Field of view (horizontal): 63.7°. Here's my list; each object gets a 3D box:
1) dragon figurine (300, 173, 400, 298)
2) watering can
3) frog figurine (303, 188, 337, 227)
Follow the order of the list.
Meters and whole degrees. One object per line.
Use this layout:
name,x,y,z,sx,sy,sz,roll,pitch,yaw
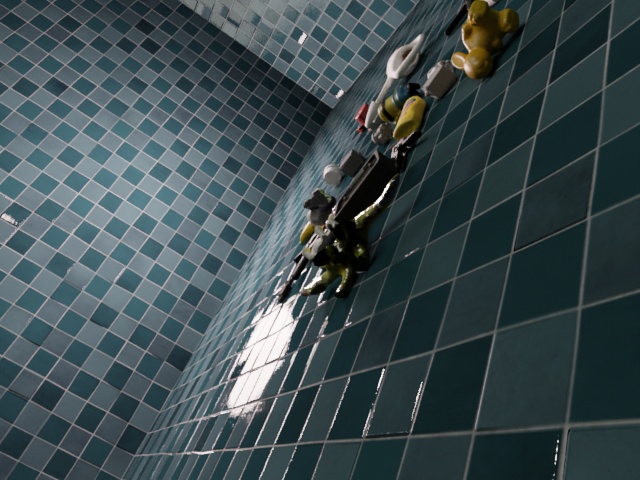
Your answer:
dragon figurine,0.079,-0.003,1.295,0.407,0.122,0.245,-53,4,11
watering can,0.325,-0.713,2.165,0.345,0.103,0.227,-54,11,11
frog figurine,0.006,-0.096,1.899,0.155,0.123,0.141,81,-163,-48
